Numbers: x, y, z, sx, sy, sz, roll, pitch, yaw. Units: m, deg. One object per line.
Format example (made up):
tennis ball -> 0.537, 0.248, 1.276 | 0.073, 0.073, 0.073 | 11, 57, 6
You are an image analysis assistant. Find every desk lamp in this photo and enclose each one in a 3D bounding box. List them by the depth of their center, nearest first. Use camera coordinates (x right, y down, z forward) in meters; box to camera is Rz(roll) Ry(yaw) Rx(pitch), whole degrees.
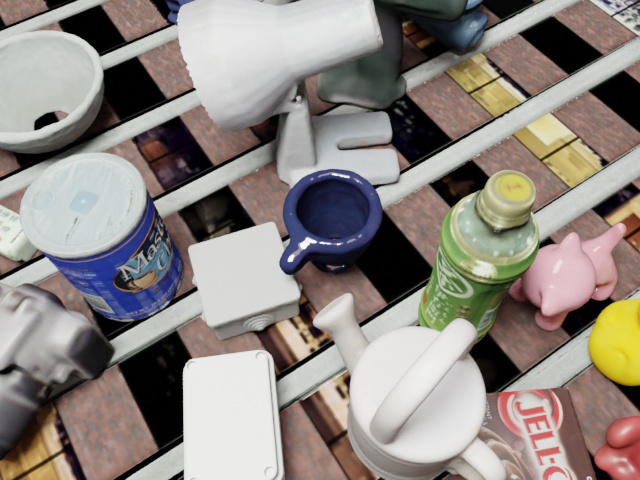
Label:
desk lamp -> -0.019, -0.150, 0.571 | 0.203, 0.214, 0.118 | -6, 60, -2

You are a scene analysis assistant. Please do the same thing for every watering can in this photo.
watering can -> 0.064, 0.113, 0.429 | 0.172, 0.194, 0.101 | 21, 63, 13

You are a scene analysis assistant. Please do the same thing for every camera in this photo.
camera -> -0.281, 0.107, 0.494 | 0.143, 0.101, 0.137 | 18, 62, 12

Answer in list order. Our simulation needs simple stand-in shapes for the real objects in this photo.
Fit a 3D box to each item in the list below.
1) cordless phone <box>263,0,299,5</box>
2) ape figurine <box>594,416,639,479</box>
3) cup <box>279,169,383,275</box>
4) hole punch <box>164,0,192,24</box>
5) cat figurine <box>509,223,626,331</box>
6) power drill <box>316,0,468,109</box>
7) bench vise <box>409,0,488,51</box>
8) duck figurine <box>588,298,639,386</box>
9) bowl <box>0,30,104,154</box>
cordless phone -> -0.056, -0.315, 0.683 | 0.094, 0.185, 0.148 | 26, 64, 15
ape figurine -> 0.274, 0.172, 0.450 | 0.076, 0.092, 0.077 | -12, 61, -6
cup -> 0.005, 0.002, 0.552 | 0.091, 0.095, 0.118 | 32, 66, 18
hole punch -> -0.149, -0.339, 0.753 | 0.108, 0.091, 0.101 | 15, 62, 10
cat figurine -> 0.227, 0.027, 0.519 | 0.128, 0.118, 0.067 | -30, 64, -15
power drill -> 0.040, -0.246, 0.628 | 0.229, 0.208, 0.075 | 9, 61, 7
bench vise -> 0.113, -0.343, 0.675 | 0.207, 0.220, 0.121 | 18, 62, 11
duck figurine -> 0.294, 0.078, 0.507 | 0.105, 0.086, 0.077 | -32, 64, -16
bowl -> -0.323, -0.159, 0.663 | 0.167, 0.075, 0.167 | 0, 60, 1
